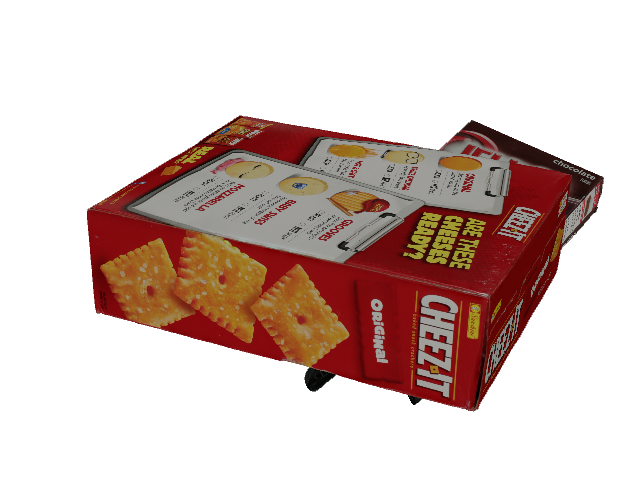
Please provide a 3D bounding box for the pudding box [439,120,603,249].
[{"bbox_3d":[0.127,-0.031,0.753,0.114,0.039,0.089,30,54,26],"label":"pudding box"}]

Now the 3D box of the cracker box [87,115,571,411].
[{"bbox_3d":[0.009,0.002,0.578,0.214,0.072,0.164,13,28,22],"label":"cracker box"}]

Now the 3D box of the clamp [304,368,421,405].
[{"bbox_3d":[0.068,0.100,1.098,0.120,0.171,0.039,16,-39,18],"label":"clamp"}]
